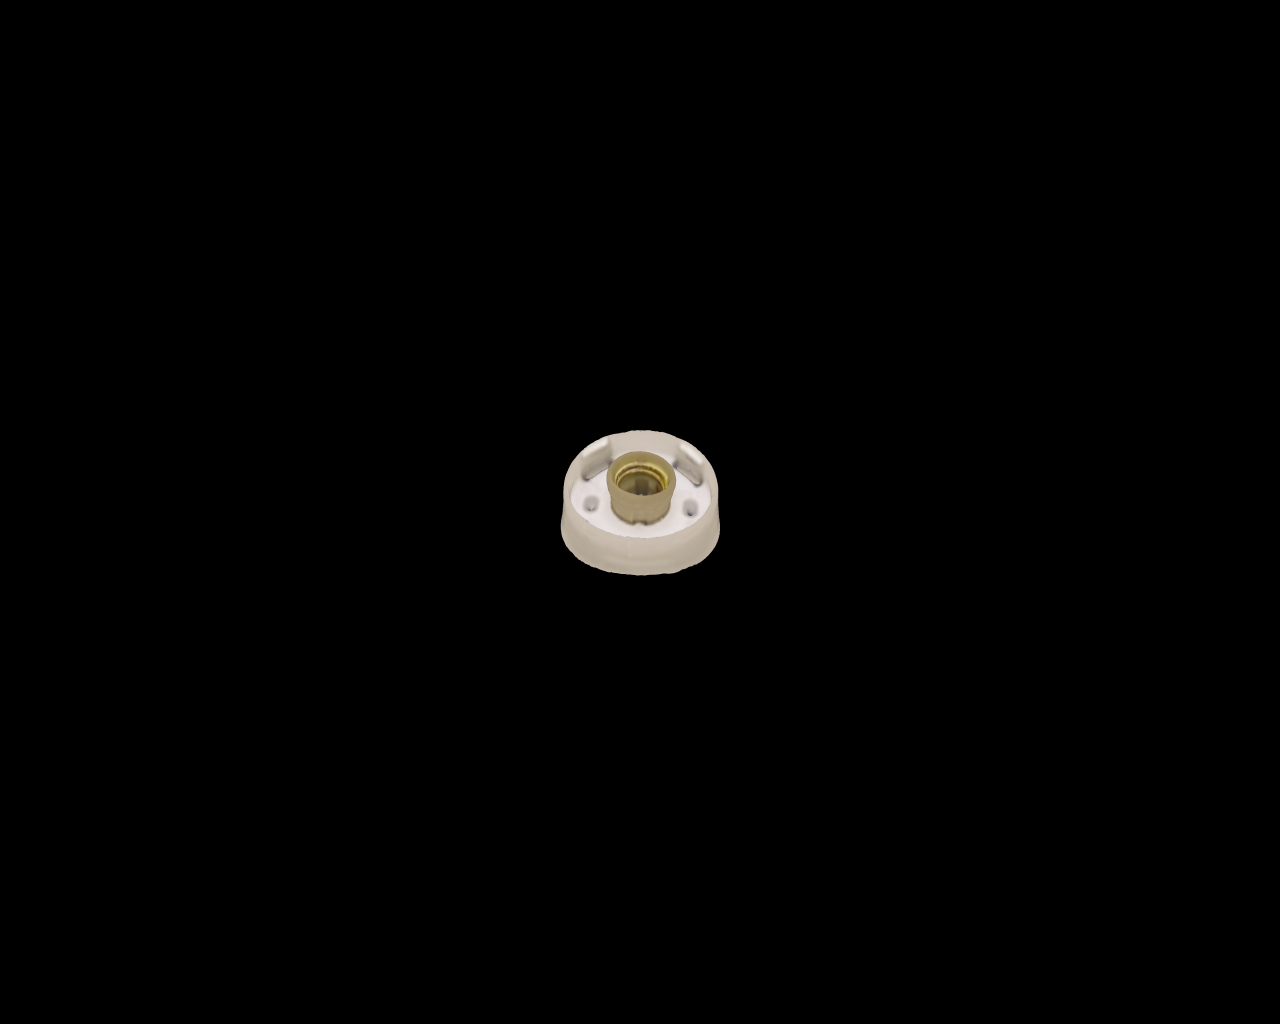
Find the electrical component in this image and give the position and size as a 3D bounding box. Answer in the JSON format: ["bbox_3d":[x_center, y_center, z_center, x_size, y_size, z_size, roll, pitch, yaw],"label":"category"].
[{"bbox_3d":[0.001,-0.003,0.650,0.099,0.099,0.064,0,-41,0],"label":"electrical component"}]
